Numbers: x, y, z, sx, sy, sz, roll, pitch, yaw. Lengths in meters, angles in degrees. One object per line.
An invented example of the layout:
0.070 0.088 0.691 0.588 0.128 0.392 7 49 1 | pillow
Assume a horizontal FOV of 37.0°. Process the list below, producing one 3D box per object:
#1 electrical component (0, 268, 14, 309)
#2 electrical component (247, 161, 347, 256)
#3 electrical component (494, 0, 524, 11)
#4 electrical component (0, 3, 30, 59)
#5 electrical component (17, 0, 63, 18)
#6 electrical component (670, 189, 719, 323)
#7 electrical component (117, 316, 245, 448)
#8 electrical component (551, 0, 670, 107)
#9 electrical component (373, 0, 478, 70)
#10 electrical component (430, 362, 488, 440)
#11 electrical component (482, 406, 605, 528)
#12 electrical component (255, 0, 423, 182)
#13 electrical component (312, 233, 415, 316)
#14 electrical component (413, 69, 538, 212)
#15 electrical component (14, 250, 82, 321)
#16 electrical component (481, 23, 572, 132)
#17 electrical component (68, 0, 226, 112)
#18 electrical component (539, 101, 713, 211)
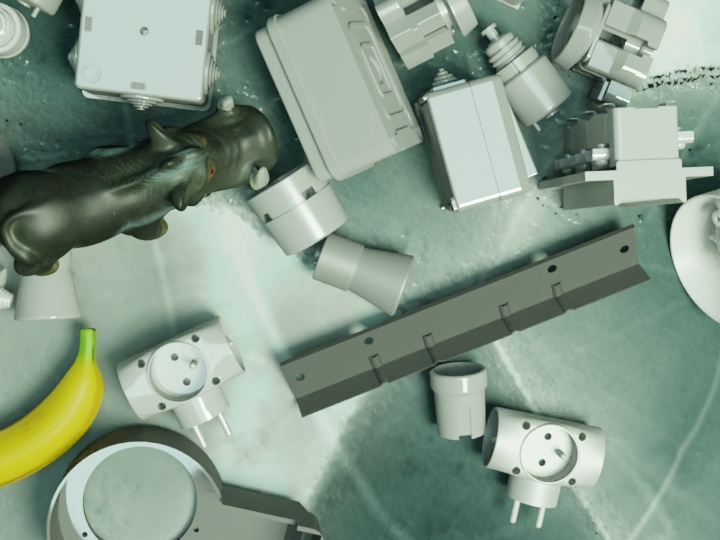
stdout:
-0.275 0.011 0.725 0.081 0.043 0.043 14 93 -4 | electrical component
-0.041 -0.042 0.731 0.055 0.055 0.047 -32 99 -1 | electrical component
0.049 -0.266 0.717 0.186 0.060 0.105 24 92 -5 | electrical component
-0.240 -0.159 0.706 0.035 0.061 0.035 0 94 -4 | electrical component
-0.207 -0.207 0.715 0.040 0.040 0.078 30 92 -5 | electrical component
0.264 -0.012 0.732 0.064 0.099 0.099 -23 95 -8 | electrical component
-0.115 0.083 0.739 0.077 0.044 0.079 -25 95 -1 | electrical component
0.167 -0.156 0.733 0.057 0.058 0.078 21 96 -7 | electrical component
0.045 -0.170 0.720 0.055 0.066 0.048 -26 67 10 | electrical component
0.070 0.091 0.755 0.040 0.040 0.046 -5 101 -3 | electrical component
0.125 0.142 0.758 0.077 0.044 0.079 12 93 -4 | electrical component
-0.013 -0.121 0.710 0.057 0.078 0.113 -22 95 22 | electrical component
0.000 0.000 0.743 0.065 0.044 0.044 20 93 0 | electrical component
0.077 -0.092 0.730 0.061 0.061 0.096 -16 95 -2 | electrical component
-0.213 0.001 0.730 0.044 0.044 0.065 -3 89 -3 | electrical component
0.111 -0.135 0.740 0.040 0.040 0.078 -38 95 0 | electrical component
-0.141 -0.156 0.719 0.100 0.048 0.099 6 94 -4 | electrical component
0.170 -0.073 0.707 0.079 0.121 0.063 -3 92 -4 | electrical component
